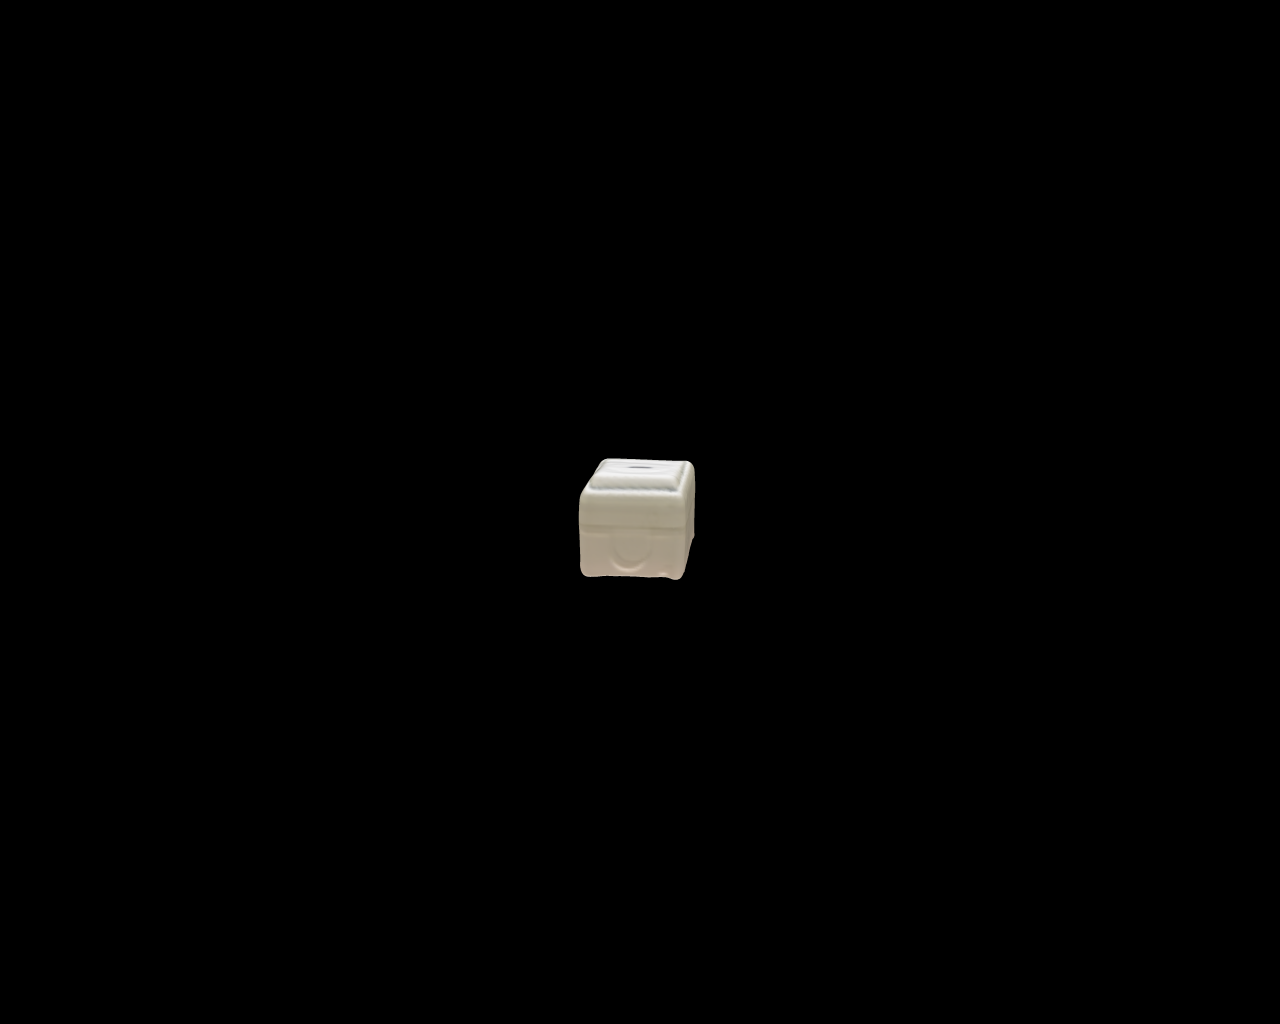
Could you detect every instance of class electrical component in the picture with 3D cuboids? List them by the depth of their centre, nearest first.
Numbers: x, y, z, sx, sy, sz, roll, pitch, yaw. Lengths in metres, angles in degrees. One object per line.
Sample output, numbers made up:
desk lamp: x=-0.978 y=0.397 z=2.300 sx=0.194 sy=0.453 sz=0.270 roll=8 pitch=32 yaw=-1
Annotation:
electrical component: x=0.001 y=-0.003 z=0.650 sx=0.062 sy=0.061 sz=0.096 roll=2 pitch=18 yaw=7
